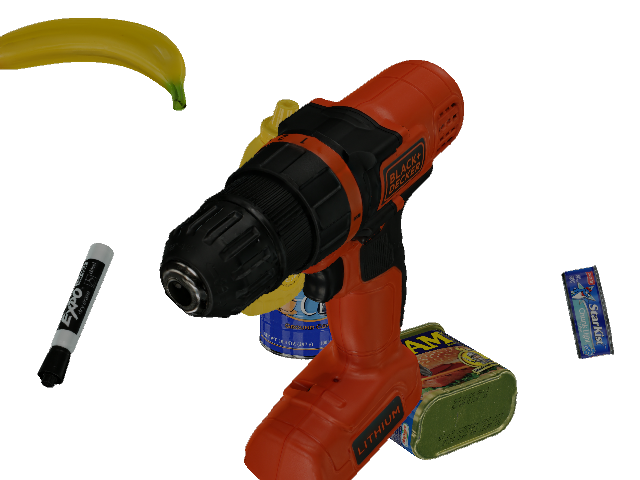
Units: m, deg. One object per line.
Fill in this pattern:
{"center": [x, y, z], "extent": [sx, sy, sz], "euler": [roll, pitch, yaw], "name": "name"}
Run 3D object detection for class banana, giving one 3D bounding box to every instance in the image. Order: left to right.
{"center": [-0.191, -0.158, 0.893], "extent": [0.198, 0.069, 0.037], "euler": [13, -39, 18], "name": "banana"}

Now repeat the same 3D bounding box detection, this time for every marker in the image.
{"center": [-0.181, 0.055, 0.790], "extent": [0.020, 0.121, 0.020], "euler": [10, -36, 7], "name": "marker"}

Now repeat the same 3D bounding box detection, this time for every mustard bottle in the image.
{"center": [-0.038, -0.033, 0.926], "extent": [0.058, 0.192, 0.096], "euler": [27, 38, 27], "name": "mustard bottle"}

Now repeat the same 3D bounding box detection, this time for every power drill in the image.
{"center": [0.001, 0.030, 0.481], "extent": [0.057, 0.188, 0.184], "euler": [25, 43, 27], "name": "power drill"}

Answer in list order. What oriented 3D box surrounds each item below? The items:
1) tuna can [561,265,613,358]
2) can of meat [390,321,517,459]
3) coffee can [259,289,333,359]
{"center": [0.253, 0.068, 1.014], "extent": [0.034, 0.086, 0.086], "euler": [-11, -2, 12], "name": "tuna can"}
{"center": [0.078, 0.108, 0.767], "extent": [0.101, 0.057, 0.084], "euler": [-13, 27, -34], "name": "can of meat"}
{"center": [-0.015, 0.041, 1.131], "extent": [0.103, 0.140, 0.103], "euler": [0, 20, 0], "name": "coffee can"}
